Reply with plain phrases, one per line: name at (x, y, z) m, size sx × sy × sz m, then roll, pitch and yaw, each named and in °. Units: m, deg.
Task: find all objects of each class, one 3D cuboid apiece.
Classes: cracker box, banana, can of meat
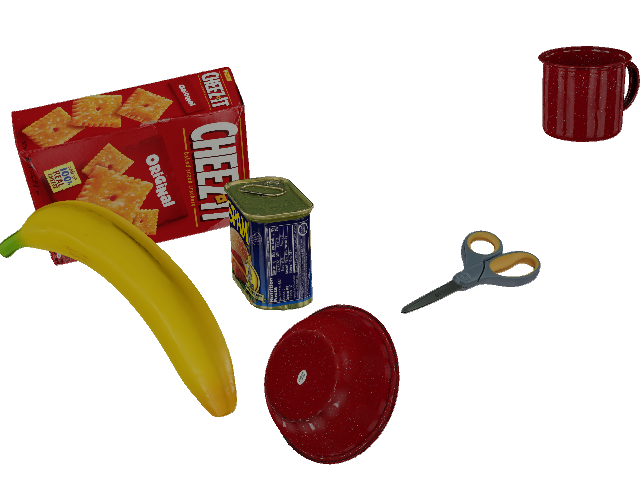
cracker box at (-0.179, -0.069, 1.056) m, size 0.213 × 0.072 × 0.164 m, roll -13°, pitch -40°, yaw -11°
banana at (-0.118, 0.029, 0.668) m, size 0.198 × 0.070 × 0.037 m, roll 35°, pitch 32°, yaw 20°
can of meat at (-0.042, 0.002, 0.878) m, size 0.057 × 0.084 × 0.102 m, roll -8°, pitch 21°, yaw -16°

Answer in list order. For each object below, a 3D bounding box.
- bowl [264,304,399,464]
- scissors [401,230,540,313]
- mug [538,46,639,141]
bowl at (-0.003, 0.138, 1.056) m, size 0.162 × 0.162 × 0.055 m, roll 0°, pitch -14°, yaw 40°
scissors at (0.145, 0.030, 1.136) m, size 0.201 × 0.016 × 0.096 m, roll -9°, pitch 41°, yaw -30°
mug at (0.283, -0.154, 1.111) m, size 0.117 × 0.081 × 0.093 m, roll -14°, pitch 25°, yaw -24°
